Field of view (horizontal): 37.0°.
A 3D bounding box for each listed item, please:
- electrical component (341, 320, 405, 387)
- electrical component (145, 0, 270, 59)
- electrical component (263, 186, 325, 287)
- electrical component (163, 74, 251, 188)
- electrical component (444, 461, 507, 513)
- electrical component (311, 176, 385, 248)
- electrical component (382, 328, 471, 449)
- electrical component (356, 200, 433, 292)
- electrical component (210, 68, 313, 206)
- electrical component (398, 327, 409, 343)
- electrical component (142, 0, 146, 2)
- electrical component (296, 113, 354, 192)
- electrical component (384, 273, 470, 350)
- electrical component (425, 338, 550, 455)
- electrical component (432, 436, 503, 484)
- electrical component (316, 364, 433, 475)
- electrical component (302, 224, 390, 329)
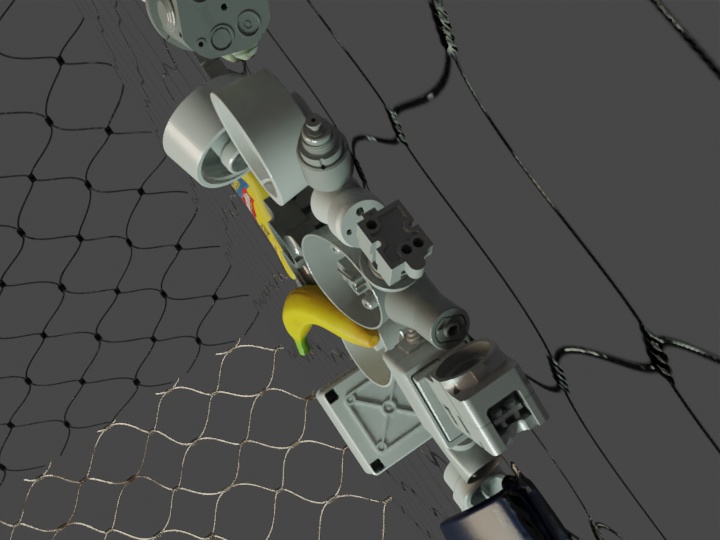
[{"bbox_3d":[0.018,0.056,1.020,0.099,0.064,0.099,55,172,12],"label":"electrical component"},{"bbox_3d":[-0.105,-0.189,0.753,0.051,0.080,0.080,38,160,50],"label":"electrical component"},{"bbox_3d":[-0.039,-0.013,1.094,0.089,0.062,0.150,51,170,35],"label":"electrical component"},{"bbox_3d":[-0.127,-0.127,1.030,0.060,0.108,0.108,47,169,19],"label":"electrical component"},{"bbox_3d":[0.118,0.223,1.111,0.073,0.052,0.138,50,169,41],"label":"electrical component"},{"bbox_3d":[-0.008,-0.047,0.847,0.055,0.045,0.045,45,165,53],"label":"electrical component"},{"bbox_3d":[0.066,0.085,0.858,0.096,0.062,0.061,60,171,-19],"label":"electrical component"},{"bbox_3d":[0.024,-0.014,0.790,0.066,0.048,0.055,53,164,20],"label":"electrical component"},{"bbox_3d":[-0.068,-0.114,0.883,0.108,0.060,0.108,55,172,12],"label":"electrical component"},{"bbox_3d":[0.063,0.076,0.915,0.078,0.040,0.040,60,171,-27],"label":"electrical component"},{"bbox_3d":[-0.179,-0.276,0.939,0.073,0.052,0.138,60,171,-25],"label":"electrical component"},{"bbox_3d":[-0.028,-0.091,0.810,0.040,0.040,0.078,53,171,26],"label":"electrical component"},{"bbox_3d":[0.053,0.033,0.814,0.065,0.044,0.044,38,160,53],"label":"electrical component"},{"bbox_3d":[0.088,0.087,0.780,0.055,0.050,0.089,58,171,-13],"label":"electrical component"},{"bbox_3d":[0.095,0.154,1.017,0.077,0.043,0.079,53,171,25],"label":"electrical component"},{"bbox_3d":[0.027,0.149,1.171,0.108,0.109,0.056,57,169,0],"label":"electrical component"},{"bbox_3d":[0.000,0.000,0.909,0.099,0.064,0.099,55,171,12],"label":"electrical component"}]
